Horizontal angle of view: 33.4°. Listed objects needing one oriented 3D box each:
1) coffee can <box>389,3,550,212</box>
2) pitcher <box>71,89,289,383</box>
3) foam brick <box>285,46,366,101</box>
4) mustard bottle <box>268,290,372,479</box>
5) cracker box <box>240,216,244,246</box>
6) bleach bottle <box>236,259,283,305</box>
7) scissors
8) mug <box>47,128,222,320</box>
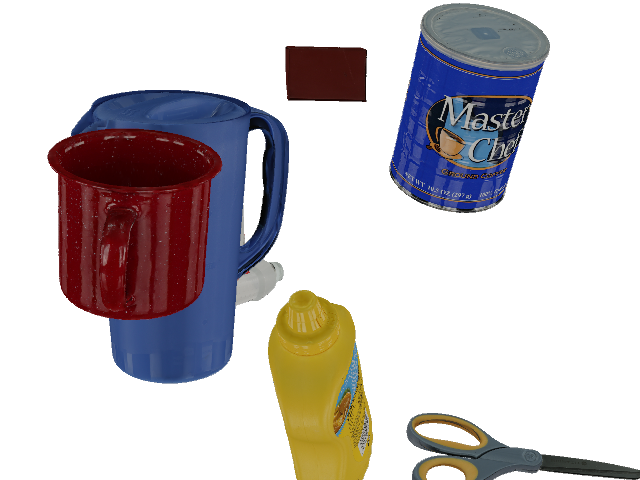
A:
[{"bbox_3d":[0.120,-0.109,0.878,0.102,0.140,0.103,7,37,-5],"label":"coffee can"},{"bbox_3d":[-0.119,-0.006,0.930,0.149,0.243,0.144,8,21,16],"label":"pitcher"},{"bbox_3d":[0.005,-0.163,1.045,0.078,0.051,0.053,1,12,-3],"label":"foam brick"},{"bbox_3d":[0.000,0.099,0.742,0.058,0.096,0.191,5,-39,13],"label":"mustard bottle"},{"bbox_3d":[-0.149,-0.014,1.143,0.072,0.214,0.164,15,38,20],"label":"cracker box"},{"bbox_3d":[-0.157,0.059,1.439,0.250,0.068,0.103,-11,26,-43],"label":"bleach bottle"},{"bbox_3d":[0.165,0.198,0.900,0.202,0.016,0.096,16,41,15],"label":"scissors"},{"bbox_3d":[-0.103,-0.004,0.581,0.093,0.081,0.117,4,25,-5],"label":"mug"}]
